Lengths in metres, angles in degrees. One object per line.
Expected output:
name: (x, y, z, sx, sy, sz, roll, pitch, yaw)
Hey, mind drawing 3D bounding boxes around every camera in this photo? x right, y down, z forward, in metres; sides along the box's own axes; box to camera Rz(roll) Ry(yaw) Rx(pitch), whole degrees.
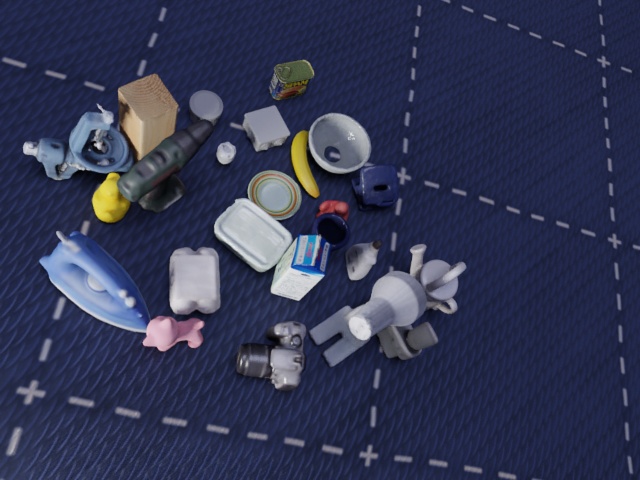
camera: (-0.102, 0.240, 1.216, 0.137, 0.100, 0.143, 10, 67, -15)

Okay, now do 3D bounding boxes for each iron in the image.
iron: (-0.429, 0.083, 1.140, 0.258, 0.141, 0.119, 41, 63, -1)

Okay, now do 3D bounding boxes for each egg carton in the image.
egg carton: (-0.270, 0.088, 1.234, 0.107, 0.069, 0.150, 0, 70, -19)

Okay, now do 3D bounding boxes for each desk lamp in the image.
desk lamp: (0.108, 0.173, 1.252, 0.204, 0.213, 0.118, -32, 82, -26)

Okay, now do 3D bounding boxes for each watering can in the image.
watering can: (0.268, 0.093, 1.350, 0.173, 0.193, 0.101, 37, 63, -2)

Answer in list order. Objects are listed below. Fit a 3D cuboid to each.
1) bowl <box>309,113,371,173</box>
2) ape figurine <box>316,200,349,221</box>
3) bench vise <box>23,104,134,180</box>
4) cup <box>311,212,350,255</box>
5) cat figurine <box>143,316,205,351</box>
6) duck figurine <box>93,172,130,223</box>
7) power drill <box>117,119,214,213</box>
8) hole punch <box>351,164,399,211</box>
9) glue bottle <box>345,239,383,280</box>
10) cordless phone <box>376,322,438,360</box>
bowl: (0.042, -0.235, 1.464, 0.168, 0.074, 0.167, 7, 68, -17)
ape figurine: (0.041, -0.068, 1.389, 0.076, 0.092, 0.078, -15, 75, -23)
bench vise: (-0.491, -0.191, 1.179, 0.208, 0.219, 0.121, -23, 78, -25)
cup: (0.012, 0.005, 1.350, 0.092, 0.094, 0.118, 18, 65, -12)
cat figurine: (-0.296, 0.184, 1.161, 0.128, 0.117, 0.067, -7, 72, -21)
duck figurine: (-0.448, -0.095, 1.232, 0.078, 0.086, 0.104, 8, 68, -16)
power drill: (-0.329, -0.148, 1.226, 0.075, 0.208, 0.230, 45, 63, 2)
hole punch: (0.148, -0.133, 1.452, 0.109, 0.091, 0.101, -8, 73, -22)
glue bottle: (0.107, 0.035, 1.327, 0.037, 0.173, 0.078, -2, 70, -19)
cordless phone: (0.201, 0.190, 1.294, 0.094, 0.184, 0.147, -25, 79, -25)
